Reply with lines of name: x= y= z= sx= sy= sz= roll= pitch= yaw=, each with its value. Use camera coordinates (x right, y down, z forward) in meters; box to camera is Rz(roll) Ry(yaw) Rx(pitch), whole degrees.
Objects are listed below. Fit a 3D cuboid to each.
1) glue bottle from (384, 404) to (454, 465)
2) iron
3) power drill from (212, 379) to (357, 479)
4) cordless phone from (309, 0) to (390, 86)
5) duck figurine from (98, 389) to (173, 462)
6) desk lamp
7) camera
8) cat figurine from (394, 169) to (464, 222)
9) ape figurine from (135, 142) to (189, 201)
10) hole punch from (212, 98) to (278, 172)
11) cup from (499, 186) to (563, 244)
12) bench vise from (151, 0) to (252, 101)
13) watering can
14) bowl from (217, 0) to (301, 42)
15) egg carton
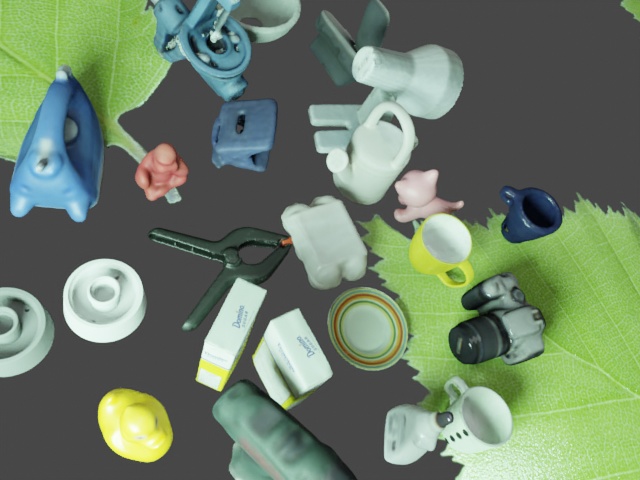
glue bottle: x=0.133 y=0.250 z=0.759 sx=0.037 sy=0.173 sz=0.078 roll=15 pitch=61 yaw=-10
iron: x=-0.371 y=-0.161 z=0.816 sx=0.119 sy=0.141 sz=0.258 roll=4 pitch=64 yaw=-16
power drill: x=-0.036 y=0.269 z=0.674 sx=0.229 sy=0.208 sz=0.076 roll=43 pitch=60 yaw=6
cordless phone: x=0.064 y=-0.388 z=1.045 sx=0.094 sy=0.185 sz=0.147 roll=-32 pitch=78 yaw=-28
duck figurine: x=-0.227 y=0.223 z=0.705 sx=0.104 sy=0.086 sz=0.078 roll=42 pitch=60 yaw=5
desk lamp: x=0.109 y=-0.241 z=0.971 sx=0.204 sy=0.213 sz=0.118 roll=-5 pitch=66 yaw=-20
camera: x=0.272 y=0.132 z=0.905 sx=0.137 sy=0.100 sz=0.143 roll=-12 pitch=69 yaw=-23
cat figurine: x=0.179 y=-0.072 z=0.966 sx=0.128 sy=0.117 sz=0.067 roll=23 pitch=60 yaw=-6
ape figurine: x=-0.237 y=-0.112 z=0.864 sx=0.078 sy=0.092 sz=0.076 roll=5 pitch=63 yaw=-16
hole punch: x=-0.123 y=-0.176 z=0.934 sx=0.101 sy=0.091 sz=0.108 roll=10 pitch=62 yaw=-13
cup: x=0.355 y=-0.041 z=1.021 sx=0.118 sy=0.095 sz=0.092 roll=36 pitch=59 yaw=1
bench vise: x=-0.197 y=-0.346 z=0.919 sx=0.207 sy=0.219 sz=0.121 roll=26 pitch=60 yaw=-4
watering can: x=0.091 y=-0.141 z=0.927 sx=0.101 sy=0.194 sz=0.173 roll=41 pitch=60 yaw=5
bowl: x=-0.124 y=-0.425 z=1.066 sx=0.168 sy=0.074 sz=0.167 roll=8 pitch=63 yaw=-14
egg carton: x=0.008 y=0.003 z=0.900 sx=0.107 sy=0.069 sz=0.150 roll=-19 pitch=72 yaw=-25
